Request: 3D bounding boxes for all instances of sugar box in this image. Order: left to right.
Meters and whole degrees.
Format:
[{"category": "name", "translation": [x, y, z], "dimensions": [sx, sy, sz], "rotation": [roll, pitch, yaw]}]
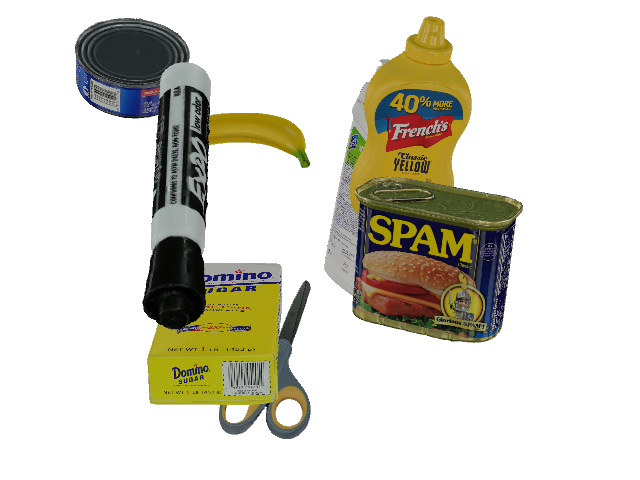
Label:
[{"category": "sugar box", "translation": [-0.078, 0.067, 0.835], "dimensions": [0.093, 0.048, 0.176], "rotation": [0, 23, -1]}]

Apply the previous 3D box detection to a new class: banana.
[{"category": "banana", "translation": [-0.101, -0.130, 1.311], "dimensions": [0.198, 0.037, 0.069], "rotation": [6, 40, 15]}]

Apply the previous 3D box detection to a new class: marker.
[{"category": "marker", "translation": [-0.047, -0.018, 0.356], "dimensions": [0.020, 0.020, 0.121], "rotation": [0, 43, -5]}]

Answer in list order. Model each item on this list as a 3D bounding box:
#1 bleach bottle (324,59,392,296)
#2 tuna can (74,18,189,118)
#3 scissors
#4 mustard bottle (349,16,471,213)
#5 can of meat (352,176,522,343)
[{"category": "bleach bottle", "translation": [0.063, -0.068, 1.161], "dimensions": [0.068, 0.251, 0.103], "rotation": [-3, 23, -29]}, {"category": "tuna can", "translation": [-0.144, -0.132, 0.818], "dimensions": [0.086, 0.086, 0.034], "rotation": [0, -44, -12]}, {"category": "scissors", "translation": [-0.026, 0.122, 1.067], "dimensions": [0.096, 0.016, 0.201], "rotation": [23, 51, 21]}, {"category": "mustard bottle", "translation": [0.086, -0.110, 0.968], "dimensions": [0.096, 0.192, 0.058], "rotation": [5, 32, -5]}, {"category": "can of meat", "translation": [0.071, 0.012, 0.677], "dimensions": [0.102, 0.084, 0.057], "rotation": [12, 22, 23]}]
